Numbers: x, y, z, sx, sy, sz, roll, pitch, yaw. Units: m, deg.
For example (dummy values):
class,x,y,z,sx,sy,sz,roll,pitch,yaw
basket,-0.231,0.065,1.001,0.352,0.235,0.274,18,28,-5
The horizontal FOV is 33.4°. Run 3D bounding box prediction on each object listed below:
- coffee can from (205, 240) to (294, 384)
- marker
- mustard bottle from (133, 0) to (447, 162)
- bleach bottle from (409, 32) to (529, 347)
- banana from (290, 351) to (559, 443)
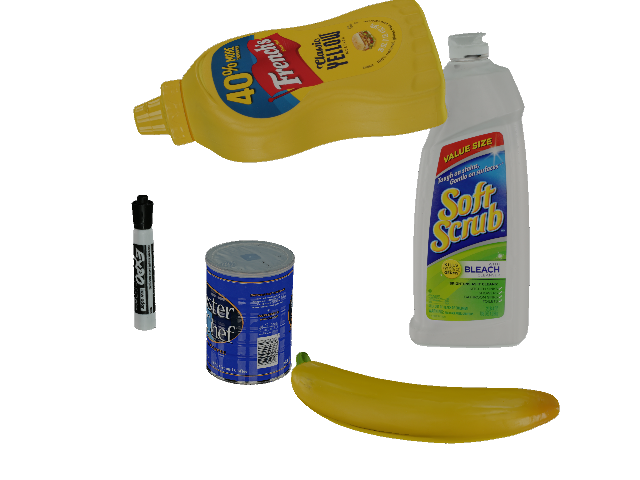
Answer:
class,x,y,z,sx,sy,sz,roll,pitch,yaw
coffee can,-0.083,0.082,1.244,0.103,0.140,0.103,2,20,-1
marker,-0.155,0.020,0.938,0.020,0.121,0.020,1,16,-1
mustard bottle,-0.022,-0.095,0.673,0.191,0.096,0.058,-12,-38,1
bleach bottle,0.117,-0.040,0.869,0.103,0.251,0.068,-1,15,16
banana,0.056,0.105,0.716,0.198,0.037,0.069,9,34,26
